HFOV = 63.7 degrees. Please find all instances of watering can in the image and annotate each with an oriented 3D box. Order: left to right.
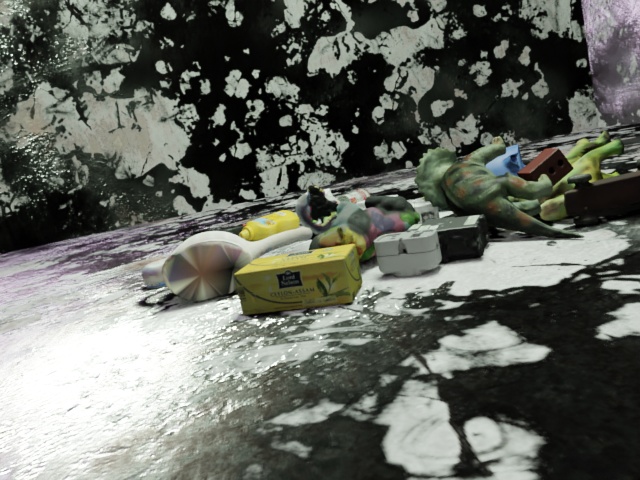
[{"bbox_3d":[-0.168,0.029,0.983,0.348,0.103,0.225,-14,10,-10],"label":"watering can"}]

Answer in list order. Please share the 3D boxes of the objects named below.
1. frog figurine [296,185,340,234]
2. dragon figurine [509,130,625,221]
[{"bbox_3d":[0.004,-0.069,1.368,0.137,0.124,0.158,17,-9,3],"label":"frog figurine"},{"bbox_3d":[0.499,-0.129,1.085,0.241,0.121,0.416,-18,14,17],"label":"dragon figurine"}]
